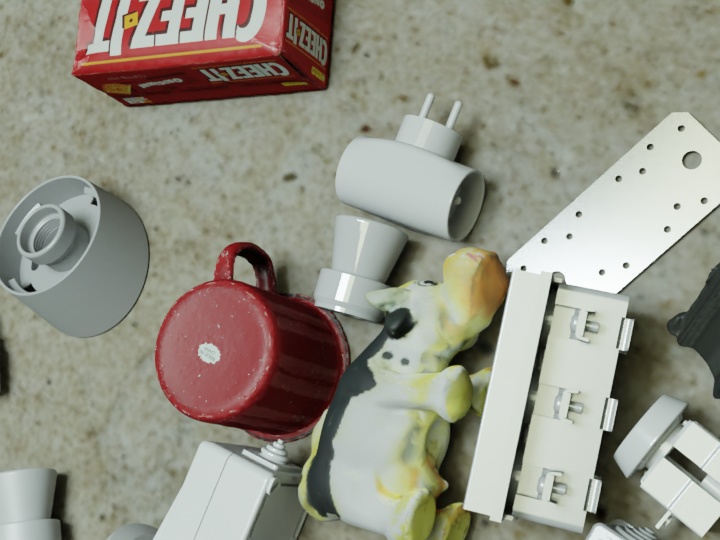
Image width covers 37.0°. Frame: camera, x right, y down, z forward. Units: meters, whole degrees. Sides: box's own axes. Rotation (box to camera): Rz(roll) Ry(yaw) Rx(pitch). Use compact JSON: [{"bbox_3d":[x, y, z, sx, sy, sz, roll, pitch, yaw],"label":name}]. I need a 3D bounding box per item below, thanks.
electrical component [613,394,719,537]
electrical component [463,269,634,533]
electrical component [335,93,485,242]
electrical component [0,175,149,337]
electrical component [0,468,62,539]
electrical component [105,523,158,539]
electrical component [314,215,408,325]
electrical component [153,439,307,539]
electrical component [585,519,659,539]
[{"bbox_3d":[0.160,0.095,0.531,0.055,0.048,0.066,40,96,20],"label":"electrical component"},{"bbox_3d":[0.098,0.067,0.548,0.063,0.079,0.121,11,86,14],"label":"electrical component"},{"bbox_3d":[0.036,-0.065,0.629,0.077,0.043,0.079,21,87,28],"label":"electrical component"},{"bbox_3d":[-0.196,-0.012,0.730,0.099,0.064,0.099,-14,59,23],"label":"electrical component"},{"bbox_3d":[-0.218,0.159,0.697,0.045,0.045,0.055,-16,72,22],"label":"electrical component"},{"bbox_3d":[-0.131,0.194,0.628,0.051,0.080,0.080,-38,65,19],"label":"electrical component"},{"bbox_3d":[0.000,0.000,0.630,0.045,0.045,0.055,13,84,27],"label":"electrical component"},{"bbox_3d":[-0.071,0.139,0.622,0.061,0.062,0.096,21,88,28],"label":"electrical component"},{"bbox_3d":[0.135,0.180,0.521,0.100,0.048,0.099,30,91,31],"label":"electrical component"}]
